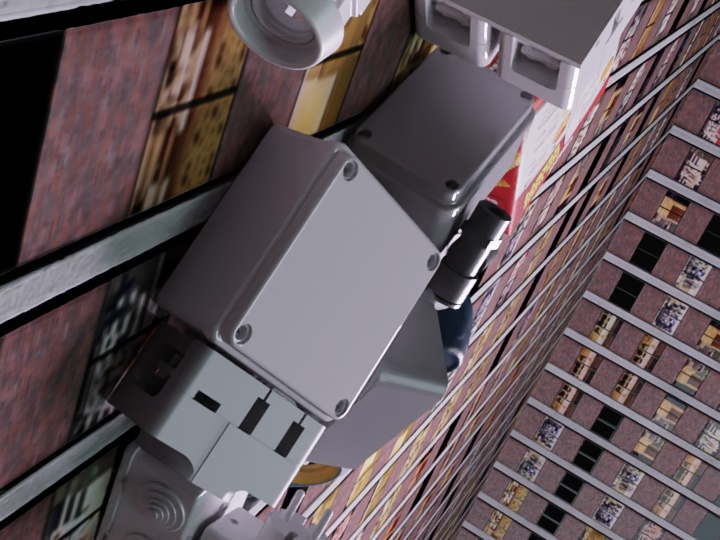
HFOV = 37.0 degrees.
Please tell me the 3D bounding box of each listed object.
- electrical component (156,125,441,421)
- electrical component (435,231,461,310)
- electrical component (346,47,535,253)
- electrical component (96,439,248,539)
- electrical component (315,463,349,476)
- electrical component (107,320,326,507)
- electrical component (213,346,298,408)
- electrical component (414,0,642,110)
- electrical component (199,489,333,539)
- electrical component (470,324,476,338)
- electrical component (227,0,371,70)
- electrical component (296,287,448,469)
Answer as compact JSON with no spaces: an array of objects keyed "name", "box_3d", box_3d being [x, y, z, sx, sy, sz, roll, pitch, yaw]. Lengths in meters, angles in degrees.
[{"name":"electrical component","box_3d":[-0.026,0.003,0.533,0.108,0.056,0.109,-57,139,-10]},{"name":"electrical component","box_3d":[0.043,-0.024,0.737,0.079,0.063,0.121,-11,147,-13]},{"name":"electrical component","box_3d":[0.047,-0.075,0.654,0.113,0.078,0.057,-49,165,-35]},{"name":"electrical component","box_3d":[-0.097,0.122,0.608,0.100,0.048,0.099,-40,157,-56]},{"name":"electrical component","box_3d":[-0.019,0.108,0.811,0.061,0.062,0.096,-29,146,-63]},{"name":"electrical component","box_3d":[-0.072,0.074,0.526,0.089,0.050,0.055,41,77,-37]},{"name":"electrical component","box_3d":[-0.051,0.059,0.601,0.048,0.062,0.048,-21,165,-6]},{"name":"electrical component","box_3d":[0.122,-0.194,0.617,0.186,0.105,0.060,-56,165,-15]},{"name":"electrical component","box_3d":[-0.042,0.157,0.591,0.075,0.083,0.047,-61,167,10]},{"name":"electrical component","box_3d":[0.079,0.045,1.011,0.048,0.062,0.048,-53,164,-23]},{"name":"electrical component","box_3d":[-0.021,-0.113,0.423,0.066,0.048,0.055,92,24,-60]},{"name":"electrical component","box_3d":[-0.007,0.059,0.629,0.113,0.057,0.078,-46,-141,42]}]
